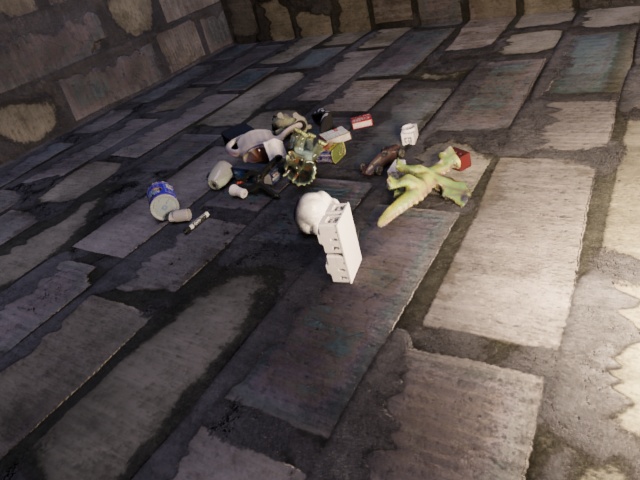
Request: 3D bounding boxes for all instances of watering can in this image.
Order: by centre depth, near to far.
[{"bbox_3d":[-0.218,-0.402,2.137,0.348,0.101,0.229,-17,42,-8],"label":"watering can"}]

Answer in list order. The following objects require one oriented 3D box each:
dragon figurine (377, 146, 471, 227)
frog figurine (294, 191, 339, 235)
[{"bbox_3d":[0.337,-0.155,1.574,0.243,0.119,0.420,8,47,19],"label":"dragon figurine"},{"bbox_3d":[0.005,-0.079,1.573,0.160,0.121,0.139,11,72,22],"label":"frog figurine"}]
